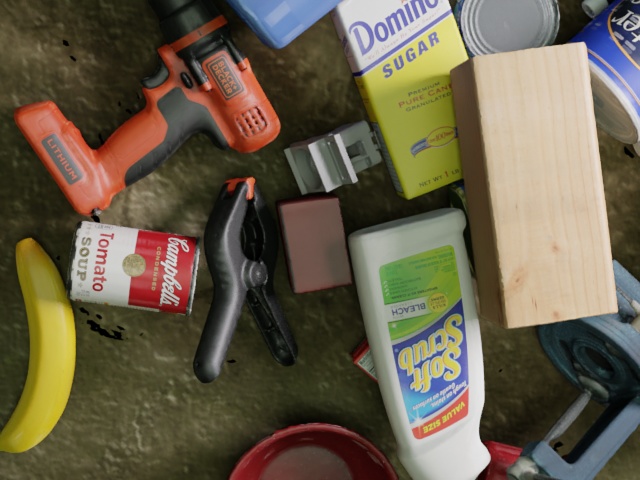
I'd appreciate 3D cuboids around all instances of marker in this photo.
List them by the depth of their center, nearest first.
[{"bbox_3d":[0.278,-0.237,0.923,0.121,0.020,0.020,-40,101,0],"label":"marker"}]

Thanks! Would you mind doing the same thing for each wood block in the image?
[{"bbox_3d":[0.166,-0.042,0.838,0.090,0.091,0.206,-8,93,-4],"label":"wood block"}]

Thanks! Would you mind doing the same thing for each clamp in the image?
[{"bbox_3d":[-0.069,0.036,0.885,0.039,0.120,0.171,-6,97,31],"label":"clamp"}]

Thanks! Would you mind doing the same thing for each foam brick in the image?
[{"bbox_3d":[-0.006,0.001,0.902,0.051,0.053,0.078,-11,99,-4],"label":"foam brick"}]

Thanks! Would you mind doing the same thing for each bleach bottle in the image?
[{"bbox_3d":[0.098,0.106,0.897,0.102,0.068,0.251,-14,96,-4],"label":"bleach bottle"}]

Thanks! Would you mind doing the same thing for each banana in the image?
[{"bbox_3d":[-0.241,0.100,0.901,0.069,0.037,0.198,13,97,-9],"label":"banana"}]

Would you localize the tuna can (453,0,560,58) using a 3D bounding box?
[{"bbox_3d":[0.157,-0.187,0.908,0.086,0.034,0.086,-1,99,-7],"label":"tuna can"}]

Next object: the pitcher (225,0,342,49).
[{"bbox_3d":[0.025,-0.259,0.828,0.243,0.149,0.145,-41,100,4],"label":"pitcher"}]

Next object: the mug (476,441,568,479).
[{"bbox_3d":[0.171,0.236,0.953,0.081,0.093,0.117,16,124,-5],"label":"mug"}]

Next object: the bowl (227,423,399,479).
[{"bbox_3d":[-0.010,0.231,0.940,0.162,0.055,0.162,-1,99,-7],"label":"bowl"}]

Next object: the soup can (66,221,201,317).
[{"bbox_3d":[-0.154,0.023,0.885,0.102,0.068,0.068,8,97,-7],"label":"soup can"}]

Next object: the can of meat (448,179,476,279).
[{"bbox_3d":[0.165,-0.016,0.919,0.084,0.057,0.102,-22,105,-6],"label":"can of meat"}]

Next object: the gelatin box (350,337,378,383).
[{"bbox_3d":[0.083,0.105,0.946,0.089,0.030,0.073,41,92,-8],"label":"gelatin box"}]

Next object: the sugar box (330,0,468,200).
[{"bbox_3d":[0.081,-0.133,0.901,0.093,0.048,0.176,-23,102,-4],"label":"sugar box"}]

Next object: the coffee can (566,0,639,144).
[{"bbox_3d":[0.280,-0.164,0.892,0.140,0.103,0.103,-42,101,0],"label":"coffee can"}]

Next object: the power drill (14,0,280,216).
[{"bbox_3d":[-0.149,-0.121,0.868,0.187,0.057,0.184,-31,101,-1],"label":"power drill"}]
